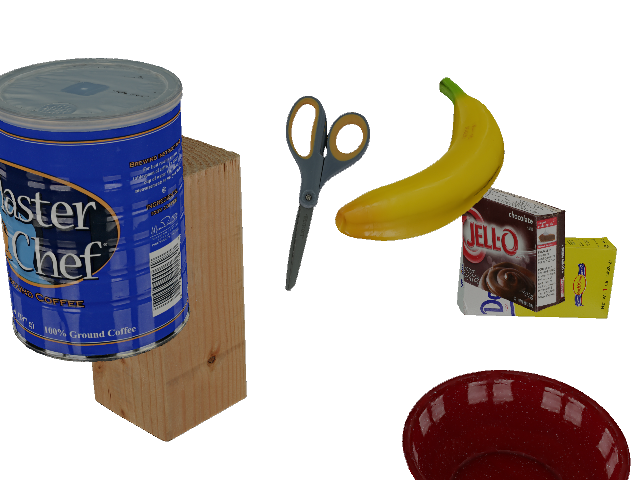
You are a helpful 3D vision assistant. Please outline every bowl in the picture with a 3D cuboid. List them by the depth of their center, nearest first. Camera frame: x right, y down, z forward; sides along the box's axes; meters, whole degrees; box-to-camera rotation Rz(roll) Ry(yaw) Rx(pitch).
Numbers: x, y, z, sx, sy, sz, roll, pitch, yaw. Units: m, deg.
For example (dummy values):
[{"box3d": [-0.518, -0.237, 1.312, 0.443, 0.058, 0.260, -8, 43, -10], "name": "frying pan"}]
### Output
[{"box3d": [0.140, 0.167, 0.780, 0.162, 0.055, 0.162, -1, 35, 0], "name": "bowl"}]

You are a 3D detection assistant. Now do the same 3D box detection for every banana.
[{"box3d": [0.077, -0.045, 0.697, 0.070, 0.037, 0.197, 20, 38, 16], "name": "banana"}]

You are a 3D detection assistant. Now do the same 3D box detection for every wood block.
[{"box3d": [-0.118, 0.033, 0.809, 0.090, 0.206, 0.090, 21, 32, 37], "name": "wood block"}]

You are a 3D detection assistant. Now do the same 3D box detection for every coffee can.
[{"box3d": [-0.125, -0.019, 0.591, 0.103, 0.140, 0.103, 1, 26, -1], "name": "coffee can"}]

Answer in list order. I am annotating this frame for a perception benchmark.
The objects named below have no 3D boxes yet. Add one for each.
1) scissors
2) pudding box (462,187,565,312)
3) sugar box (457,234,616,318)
[{"box3d": [0.007, -0.051, 1.089, 0.096, 0.202, 0.016, -3, -11, -2], "name": "scissors"}, {"box3d": [0.175, 0.005, 0.975, 0.039, 0.090, 0.114, -14, 19, -28], "name": "pudding box"}, {"box3d": [0.255, 0.043, 1.266, 0.176, 0.093, 0.048, 0, 20, -4], "name": "sugar box"}]
